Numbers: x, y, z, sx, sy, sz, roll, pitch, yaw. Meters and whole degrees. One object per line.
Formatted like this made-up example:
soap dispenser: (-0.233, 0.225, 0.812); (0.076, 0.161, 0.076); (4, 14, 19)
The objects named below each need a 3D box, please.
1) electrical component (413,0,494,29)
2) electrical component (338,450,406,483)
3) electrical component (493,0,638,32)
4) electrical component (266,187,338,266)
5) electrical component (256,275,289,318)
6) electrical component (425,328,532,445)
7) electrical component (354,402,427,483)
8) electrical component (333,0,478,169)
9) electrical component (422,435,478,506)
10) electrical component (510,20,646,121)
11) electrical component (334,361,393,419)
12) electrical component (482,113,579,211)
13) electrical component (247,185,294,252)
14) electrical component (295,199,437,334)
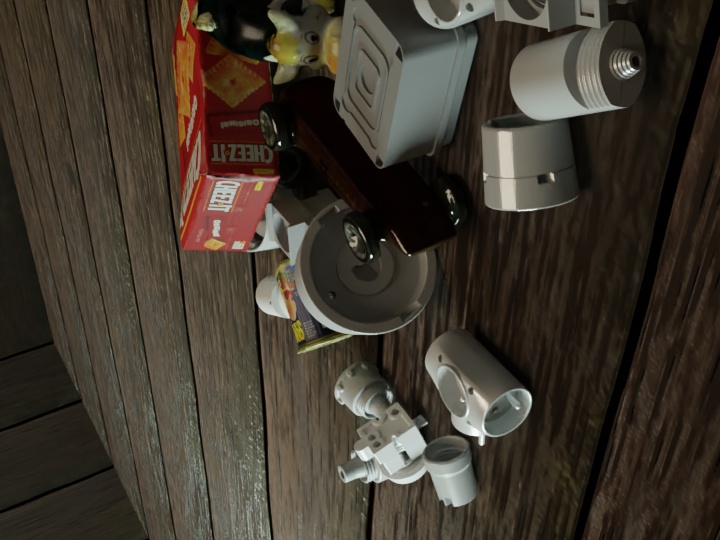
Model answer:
electrical component: (0.061, -0.186, 0.623); (0.077, 0.044, 0.079); (3, 111, 66)
electrical component: (0.010, 0.183, 1.025); (0.048, 0.062, 0.048); (49, 150, 42)
electrical component: (0.103, -0.148, 0.530); (0.081, 0.064, 0.042); (34, 140, 56)
electrical component: (-0.045, -0.041, 0.964); (0.081, 0.064, 0.042); (47, 147, 44)
electrical component: (-0.075, 0.028, 1.119); (0.081, 0.043, 0.043); (6, 113, 66)
electrical component: (0.086, 0.096, 0.799); (0.077, 0.044, 0.079); (46, 148, 45)
electrical component: (0.033, 0.157, 0.956); (0.048, 0.066, 0.055); (48, 169, 52)
electrical component: (0.029, -0.134, 0.723); (0.078, 0.057, 0.113); (57, 154, 30)
electrical component: (0.076, 0.167, 0.891); (0.040, 0.040, 0.046); (28, 139, 59)
electrical component: (0.118, -0.103, 0.560); (0.081, 0.043, 0.043); (5, 112, 66)
electrical component: (0.010, 0.118, 0.998); (0.062, 0.048, 0.048); (41, 144, 39)
electrical component: (0.098, -0.064, 0.627); (0.055, 0.055, 0.047); (24, 127, 61)
electrical component: (-0.100, -0.067, 1.103); (0.099, 0.064, 0.099); (25, 123, 46)
electrical component: (0.000, 0.000, 0.844); (0.060, 0.108, 0.108); (145, 104, -73)
